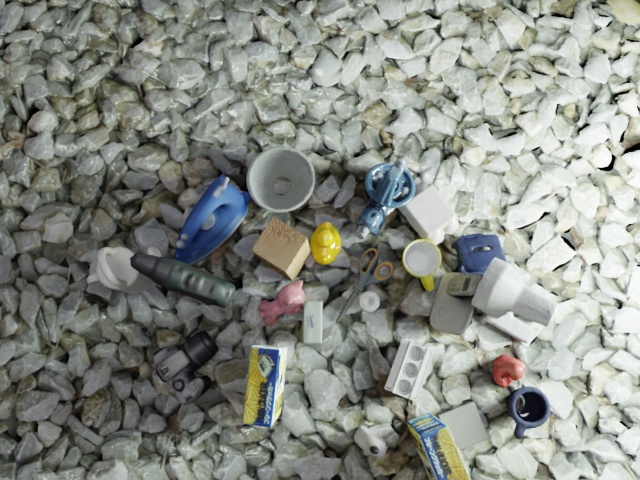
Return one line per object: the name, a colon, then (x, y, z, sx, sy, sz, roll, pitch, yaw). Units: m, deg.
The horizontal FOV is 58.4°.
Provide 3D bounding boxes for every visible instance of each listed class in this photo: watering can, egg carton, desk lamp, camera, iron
watering can: (-0.453, 0.062, 1.320, 0.173, 0.194, 0.101, -43, 82, -6)
egg carton: (0.264, -0.065, 1.399, 0.107, 0.069, 0.150, -37, 82, -5)
desk lamp: (0.433, 0.138, 1.290, 0.203, 0.213, 0.118, 30, 82, 5)
camera: (-0.298, 0.287, 1.328, 0.137, 0.101, 0.143, -37, 82, -5)
iron: (-0.278, -0.041, 1.363, 0.118, 0.141, 0.258, 35, 82, 6)

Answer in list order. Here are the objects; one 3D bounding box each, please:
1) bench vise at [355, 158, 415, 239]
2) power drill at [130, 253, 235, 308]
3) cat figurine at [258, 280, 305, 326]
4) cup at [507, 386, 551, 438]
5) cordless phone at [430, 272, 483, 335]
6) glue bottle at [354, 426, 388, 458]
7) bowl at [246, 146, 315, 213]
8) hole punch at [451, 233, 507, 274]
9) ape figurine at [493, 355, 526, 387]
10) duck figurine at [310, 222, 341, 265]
bench vise: (0.157, -0.098, 1.329, 0.121, 0.220, 0.207, 13, 81, 3)
power drill: (-0.298, 0.095, 1.306, 0.229, 0.208, 0.076, 19, 81, 4)
cat figurine: (-0.086, 0.148, 1.342, 0.128, 0.118, 0.067, -29, 81, -4)
cup: (0.461, 0.391, 1.308, 0.091, 0.095, 0.118, 23, 81, 4)
cordless phone: (0.320, 0.142, 1.305, 0.094, 0.185, 0.148, 15, 81, 3)
glue bottle: (0.116, 0.451, 1.260, 0.078, 0.173, 0.037, 26, 82, 5)
bowl: (-0.094, -0.142, 1.412, 0.167, 0.075, 0.167, 0, 80, 1)
hole punch: (0.380, 0.033, 1.371, 0.108, 0.091, 0.101, -8, 80, -1)
ape figurine: (0.442, 0.303, 1.324, 0.078, 0.092, 0.076, -17, 80, -2)
duck figurine: (0.013, 0.005, 1.381, 0.077, 0.086, 0.104, 7, 80, 2)
